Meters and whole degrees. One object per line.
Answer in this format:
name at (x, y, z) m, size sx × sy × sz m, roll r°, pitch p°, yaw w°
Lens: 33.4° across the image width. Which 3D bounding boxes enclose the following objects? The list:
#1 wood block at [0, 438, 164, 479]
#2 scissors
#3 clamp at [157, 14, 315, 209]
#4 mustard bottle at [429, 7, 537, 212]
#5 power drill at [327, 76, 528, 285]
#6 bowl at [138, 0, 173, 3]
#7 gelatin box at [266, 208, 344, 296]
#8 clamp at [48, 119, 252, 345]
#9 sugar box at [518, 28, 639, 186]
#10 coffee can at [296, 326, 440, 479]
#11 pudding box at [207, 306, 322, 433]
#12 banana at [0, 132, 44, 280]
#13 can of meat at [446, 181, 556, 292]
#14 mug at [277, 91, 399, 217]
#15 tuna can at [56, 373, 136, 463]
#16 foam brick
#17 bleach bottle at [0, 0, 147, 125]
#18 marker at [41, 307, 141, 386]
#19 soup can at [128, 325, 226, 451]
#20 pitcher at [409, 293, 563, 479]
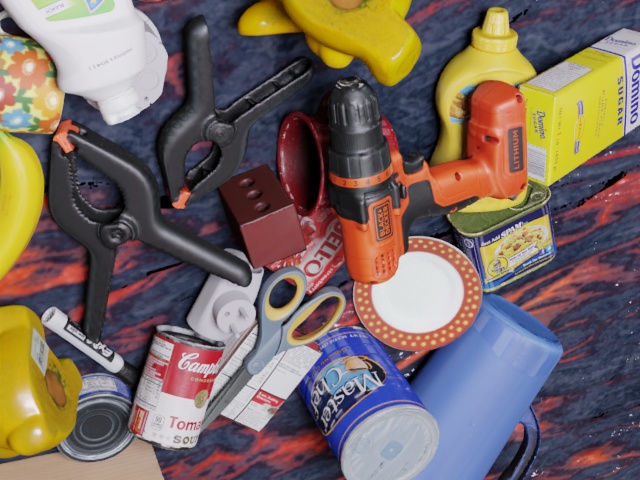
wood block at (-0.256, 0.268, 1.032) m, size 0.205 × 0.091 × 0.090 m, roll -9°, pitch 123°, yaw -19°
scissors at (-0.066, 0.100, 1.013) m, size 0.201 × 0.016 × 0.096 m, roll -36°, pitch 122°, yaw -3°
clamp at (-0.079, -0.102, 0.913) m, size 0.120 × 0.039 × 0.172 m, roll 11°, pitch 121°, yaw -23°
mustard bottle at (0.154, -0.121, 0.991) m, size 0.096 × 0.058 × 0.192 m, roll -3°, pitch 121°, yaw -8°
power drill at (0.089, -0.072, 0.901) m, size 0.187 × 0.057 × 0.184 m, roll -24°, pitch 125°, yaw -25°
bowl at (-0.113, -0.248, 0.797) m, size 0.162 × 0.055 × 0.162 m, roll -11°, pitch 123°, yaw -17°
gelatin box at (-0.007, 0.001, 1.014) m, size 0.089 × 0.030 × 0.073 m, roll -47°, pitch 127°, yaw 9°
clamp at (-0.178, -0.005, 0.920) m, size 0.165 × 0.036 × 0.210 m, roll -28°, pitch 119°, yaw 12°
sugar box at (0.250, -0.127, 0.999) m, size 0.175 × 0.048 × 0.093 m, roll -29°, pitch 131°, yaw -34°
coffee can at (0.044, 0.167, 1.070) m, size 0.102 × 0.140 × 0.103 m, roll -11°, pitch 124°, yaw -18°
pudding box at (-0.066, 0.129, 1.063) m, size 0.090 × 0.039 × 0.113 m, roll 31°, pitch 101°, yaw -33°
banana at (-0.277, -0.008, 0.888) m, size 0.069 × 0.037 × 0.198 m, roll 24°, pitch 108°, yaw -12°
can of meat at (0.187, -0.006, 1.080) m, size 0.102 × 0.057 × 0.084 m, roll -25°, pitch 128°, yaw -8°
mug at (0.019, -0.081, 0.938) m, size 0.081 × 0.093 × 0.117 m, roll -8°, pitch 124°, yaw -25°
tuna can at (-0.217, 0.172, 1.025) m, size 0.086 × 0.034 × 0.086 m, roll -11°, pitch 123°, yaw -18°
foam brick at (-0.053, -0.021, 0.951) m, size 0.053 × 0.078 × 0.051 m, roll -22°, pitch 128°, yaw -10°
bleach bottle at (-0.198, -0.195, 0.748) m, size 0.102 × 0.068 × 0.251 m, roll -26°, pitch 112°, yaw -9°
marker at (-0.210, 0.101, 0.993) m, size 0.020 × 0.020 × 0.121 m, roll -41°, pitch 127°, yaw 4°
soup can at (-0.135, 0.138, 1.000) m, size 0.068 × 0.069 × 0.102 m, roll 15°, pitch 93°, yaw -31°
pitcher at (0.159, 0.186, 1.143) m, size 0.149 × 0.145 × 0.243 m, roll 15°, pitch 111°, yaw -54°
